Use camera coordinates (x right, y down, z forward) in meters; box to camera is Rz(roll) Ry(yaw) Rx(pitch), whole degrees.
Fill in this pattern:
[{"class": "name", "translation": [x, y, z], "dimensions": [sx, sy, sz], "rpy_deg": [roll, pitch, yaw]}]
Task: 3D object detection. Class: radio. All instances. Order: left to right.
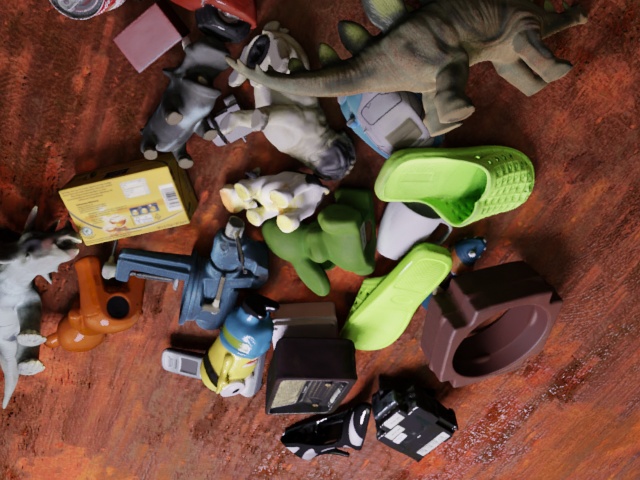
[{"class": "radio", "translation": [-0.020, 0.237, 0.914], "dimensions": [0.131, 0.073, 0.229], "rpy_deg": [3, 150, -9]}]

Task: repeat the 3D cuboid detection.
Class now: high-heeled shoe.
[{"class": "high-heeled shoe", "translation": [0.009, 0.348, 1.011], "dimensions": [0.145, 0.086, 0.248], "rpy_deg": [17, 133, 2]}]

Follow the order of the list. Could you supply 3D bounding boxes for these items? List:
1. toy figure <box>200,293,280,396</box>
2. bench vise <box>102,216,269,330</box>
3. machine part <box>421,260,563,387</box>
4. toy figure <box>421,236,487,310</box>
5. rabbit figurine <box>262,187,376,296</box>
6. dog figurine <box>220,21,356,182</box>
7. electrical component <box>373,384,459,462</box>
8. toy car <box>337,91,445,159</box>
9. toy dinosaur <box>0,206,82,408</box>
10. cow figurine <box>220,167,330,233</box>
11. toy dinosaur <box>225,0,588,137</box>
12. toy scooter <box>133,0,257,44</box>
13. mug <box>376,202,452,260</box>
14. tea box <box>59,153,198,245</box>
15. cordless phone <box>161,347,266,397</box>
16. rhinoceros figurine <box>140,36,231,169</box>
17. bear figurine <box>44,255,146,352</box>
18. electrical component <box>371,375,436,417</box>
[{"class": "toy figure", "translation": [-0.126, 0.163, 0.841], "dimensions": [0.082, 0.089, 0.180], "rpy_deg": [5, 119, -39]}, {"class": "bench vise", "translation": [-0.205, 0.048, 0.824], "dimensions": [0.241, 0.129, 0.223], "rpy_deg": [11, 139, -15]}, {"class": "machine part", "translation": [0.272, 0.136, 0.874], "dimensions": [0.201, 0.087, 0.200], "rpy_deg": [-13, 133, -15]}, {"class": "toy figure", "translation": [0.216, 0.053, 0.874], "dimensions": [0.058, 0.064, 0.154], "rpy_deg": [23, 118, -2]}, {"class": "rabbit figurine", "translation": [-0.002, -0.003, 0.833], "dimensions": [0.170, 0.121, 0.158], "rpy_deg": [0, 128, 20]}, {"class": "dog figurine", "translation": [-0.019, -0.182, 0.738], "dimensions": [0.190, 0.121, 0.172], "rpy_deg": [16, 97, -41]}, {"class": "electrical component", "translation": [0.166, 0.329, 0.980], "dimensions": [0.134, 0.058, 0.115], "rpy_deg": [36, 112, -18]}, {"class": "toy car", "translation": [0.101, -0.159, 0.732], "dimensions": [0.109, 0.103, 0.161], "rpy_deg": [-36, 112, 19]}, {"class": "toy dinosaur", "translation": [-0.502, 0.110, 0.864], "dimensions": [0.131, 0.192, 0.404], "rpy_deg": [11, 138, -33]}, {"class": "cow figurine", "translation": [-0.070, -0.070, 0.781], "dimensions": [0.168, 0.098, 0.068], "rpy_deg": [14, 131, 43]}, {"class": "toy dinosaur", "translation": [0.133, -0.228, 0.641], "dimensions": [0.471, 0.105, 0.198], "rpy_deg": [-22, 86, -16]}, {"class": "toy scooter", "translation": [-0.148, -0.329, 0.642], "dimensions": [0.184, 0.075, 0.135], "rpy_deg": [16, 92, -31]}, {"class": "mug", "translation": [0.140, -0.018, 0.830], "dimensions": [0.109, 0.081, 0.107], "rpy_deg": [19, 129, -15]}, {"class": "tea box", "translation": [-0.281, -0.062, 0.802], "dimensions": [0.170, 0.068, 0.098], "rpy_deg": [-10, 118, 7]}, {"class": "cordless phone", "translation": [-0.183, 0.189, 0.940], "dimensions": [0.184, 0.089, 0.146], "rpy_deg": [10, 119, -1]}, {"class": "rhinoceros figurine", "translation": [-0.177, -0.182, 0.716], "dimensions": [0.073, 0.112, 0.190], "rpy_deg": [13, 138, -35]}, {"class": "bear figurine", "translation": [-0.373, 0.112, 0.891], "dimensions": [0.120, 0.132, 0.196], "rpy_deg": [6, 160, -42]}, {"class": "electrical component", "translation": [0.162, 0.305, 1.027], "dimensions": [0.119, 0.048, 0.074], "rpy_deg": [12, 119, -5]}]
